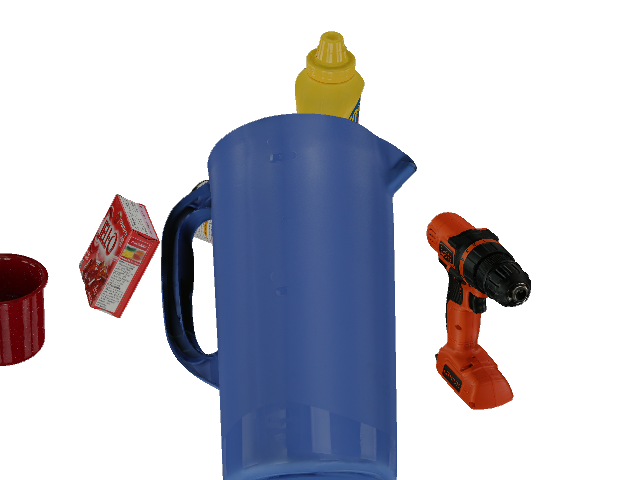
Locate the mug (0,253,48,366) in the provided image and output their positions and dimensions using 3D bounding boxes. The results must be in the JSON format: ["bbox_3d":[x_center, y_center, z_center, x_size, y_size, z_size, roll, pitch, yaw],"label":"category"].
[{"bbox_3d":[-0.319,0.077,1.054,0.093,0.081,0.117,8,30,4],"label":"mug"}]

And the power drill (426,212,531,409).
[{"bbox_3d":[0.168,0.080,1.124,0.057,0.188,0.184,-9,24,-14],"label":"power drill"}]

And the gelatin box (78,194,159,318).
[{"bbox_3d":[-0.167,0.011,0.876,0.030,0.073,0.089,24,13,-26],"label":"gelatin box"}]

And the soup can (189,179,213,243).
[{"bbox_3d":[-0.090,-0.021,1.162,0.102,0.068,0.068,20,9,26],"label":"soup can"}]

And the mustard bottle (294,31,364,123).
[{"bbox_3d":[0.006,-0.094,0.929,0.058,0.192,0.096,11,42,10],"label":"mustard bottle"}]

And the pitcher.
[{"bbox_3d":[-0.020,0.050,0.711,0.144,0.243,0.149,11,-30,-23],"label":"pitcher"}]
